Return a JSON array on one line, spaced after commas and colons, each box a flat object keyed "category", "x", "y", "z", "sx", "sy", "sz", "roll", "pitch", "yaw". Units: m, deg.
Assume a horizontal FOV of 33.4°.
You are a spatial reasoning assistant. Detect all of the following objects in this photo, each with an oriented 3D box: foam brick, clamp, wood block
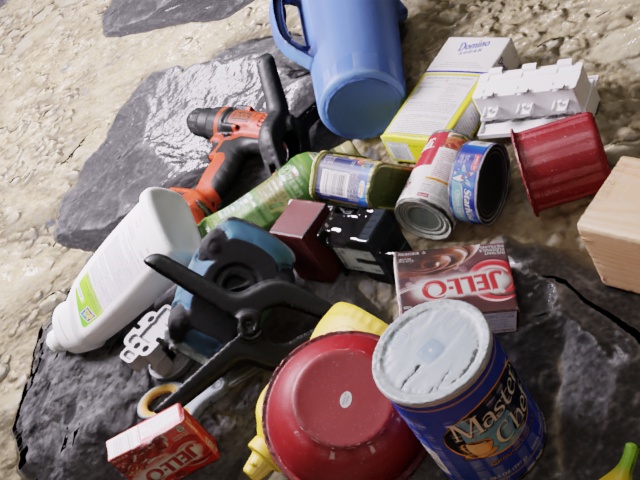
[{"category": "foam brick", "x": -0.008, "y": 0.001, "z": 1.168, "sx": 0.053, "sy": 0.078, "sz": 0.051, "roll": 10, "pitch": 54, "yaw": 41}, {"category": "clamp", "x": -0.033, "y": -0.140, "z": 1.335, "sx": 0.039, "sy": 0.120, "sz": 0.171, "roll": -23, "pitch": 58, "yaw": 47}, {"category": "wood block", "x": 0.338, "y": 0.004, "z": 0.904, "sx": 0.206, "sy": 0.090, "sz": 0.090, "roll": 17, "pitch": 62, "yaw": 44}, {"category": "clamp", "x": -0.080, "y": 0.080, "z": 1.091, "sx": 0.210, "sy": 0.164, "sz": 0.036, "roll": -11, "pitch": -6, "yaw": -9}]

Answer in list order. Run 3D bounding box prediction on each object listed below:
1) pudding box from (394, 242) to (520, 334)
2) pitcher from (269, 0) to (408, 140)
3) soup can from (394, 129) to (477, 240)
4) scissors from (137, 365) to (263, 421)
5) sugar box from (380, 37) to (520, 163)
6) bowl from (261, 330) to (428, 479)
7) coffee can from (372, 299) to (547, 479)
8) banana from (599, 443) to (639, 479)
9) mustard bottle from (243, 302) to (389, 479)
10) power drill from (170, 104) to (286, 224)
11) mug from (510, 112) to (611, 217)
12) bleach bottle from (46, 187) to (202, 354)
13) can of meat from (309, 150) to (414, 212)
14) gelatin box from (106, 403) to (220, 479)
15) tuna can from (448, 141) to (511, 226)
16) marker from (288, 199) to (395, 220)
[{"category": "pudding box", "x": 0.130, "y": 0.049, "z": 1.025, "sx": 0.113, "sy": 0.039, "sz": 0.090, "roll": -7, "pitch": 43, "yaw": 5}, {"category": "pitcher", "x": 0.032, "y": -0.242, "z": 1.344, "sx": 0.149, "sy": 0.145, "sz": 0.243, "roll": -25, "pitch": 42, "yaw": 19}, {"category": "soup can", "x": 0.128, "y": -0.059, "z": 1.138, "sx": 0.069, "sy": 0.068, "sz": 0.102, "roll": 3, "pitch": 52, "yaw": 38}, {"category": "scissors", "x": -0.120, "y": 0.152, "z": 1.144, "sx": 0.201, "sy": 0.016, "sz": 0.096, "roll": -40, "pitch": 39, "yaw": -6}, {"category": "sugar box", "x": 0.154, "y": -0.165, "z": 1.248, "sx": 0.094, "sy": 0.048, "sz": 0.176, "roll": 11, "pitch": 54, "yaw": 42}, {"category": "bowl", "x": 0.023, "y": 0.149, "z": 0.957, "sx": 0.162, "sy": 0.055, "sz": 0.162, "roll": -3, "pitch": 66, "yaw": 5}, {"category": "coffee can", "x": 0.118, "y": 0.131, "z": 0.892, "sx": 0.103, "sy": 0.140, "sz": 0.103, "roll": -20, "pitch": 41, "yaw": 18}, {"category": "banana", "x": 0.166, "y": 0.214, "z": 0.849, "sx": 0.198, "sy": 0.037, "sz": 0.069, "roll": -17, "pitch": 59, "yaw": 26}, {"category": "mustard bottle", "x": -0.005, "y": 0.153, "z": 1.025, "sx": 0.096, "sy": 0.058, "sz": 0.191, "roll": 29, "pitch": 70, "yaw": 38}, {"category": "power drill", "x": -0.146, "y": -0.101, "z": 1.389, "sx": 0.185, "sy": 0.057, "sz": 0.187, "roll": 11, "pitch": 57, "yaw": 42}, {"category": "mug", "x": 0.244, "y": -0.080, "z": 1.072, "sx": 0.081, "sy": 0.093, "sz": 0.117, "roll": -17, "pitch": 6, "yaw": 14}, {"category": "bleach bottle", "x": -0.243, "y": 0.050, "z": 1.251, "sx": 0.251, "sy": 0.067, "sz": 0.102, "roll": -40, "pitch": 60, "yaw": 29}, {"category": "can of meat", "x": 0.053, "y": -0.062, "z": 1.174, "sx": 0.084, "sy": 0.101, "sz": 0.057, "roll": 14, "pitch": 98, "yaw": 41}, {"category": "gelatin box", "x": -0.156, "y": 0.210, "z": 1.065, "sx": 0.089, "sy": 0.073, "sz": 0.030, "roll": -29, "pitch": 40, "yaw": 7}, {"category": "tuna can", "x": 0.164, "y": -0.059, "z": 1.095, "sx": 0.034, "sy": 0.086, "sz": 0.086, "roll": 10, "pitch": 56, "yaw": 31}, {"category": "marker", "x": 0.024, "y": -0.029, "z": 1.190, "sx": 0.121, "sy": 0.020, "sz": 0.020, "roll": 8, "pitch": 52, "yaw": 13}]
